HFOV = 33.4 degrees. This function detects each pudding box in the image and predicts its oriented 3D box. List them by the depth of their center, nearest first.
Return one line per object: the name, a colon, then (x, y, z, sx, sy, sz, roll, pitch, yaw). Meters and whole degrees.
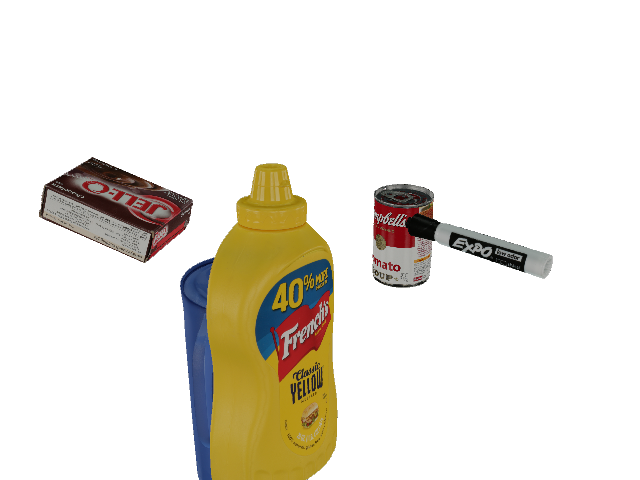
pudding box: (-0.187, -0.029, 0.982, 0.113, 0.039, 0.090, 21, 25, 9)

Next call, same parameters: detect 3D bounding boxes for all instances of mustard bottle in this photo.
mustard bottle: (-0.028, 0.049, 0.638, 0.058, 0.192, 0.096, 10, 19, 35)

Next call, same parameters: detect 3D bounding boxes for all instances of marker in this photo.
marker: (0.120, 0.003, 0.826, 0.121, 0.020, 0.020, 19, 10, 29)

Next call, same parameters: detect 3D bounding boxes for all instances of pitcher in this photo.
pitcher: (-0.078, 0.148, 1.086, 0.149, 0.243, 0.145, -10, 27, -24)

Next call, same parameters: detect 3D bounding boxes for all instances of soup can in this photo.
soup can: (0.093, -0.006, 1.220, 0.068, 0.102, 0.068, 0, 24, 0)
